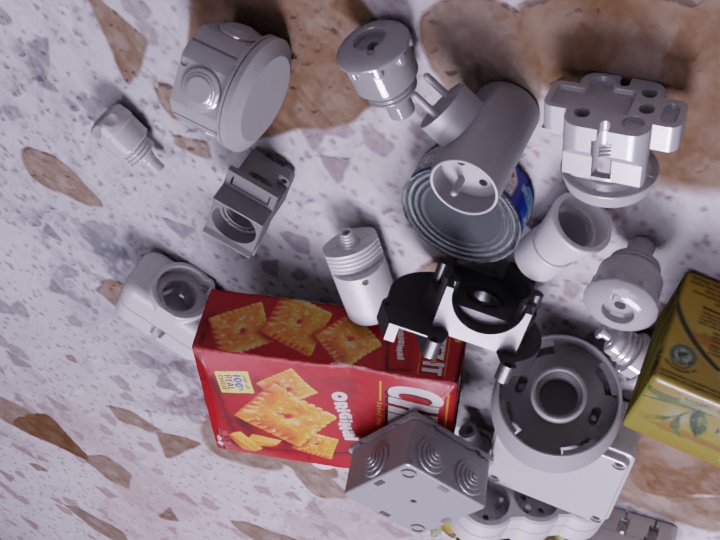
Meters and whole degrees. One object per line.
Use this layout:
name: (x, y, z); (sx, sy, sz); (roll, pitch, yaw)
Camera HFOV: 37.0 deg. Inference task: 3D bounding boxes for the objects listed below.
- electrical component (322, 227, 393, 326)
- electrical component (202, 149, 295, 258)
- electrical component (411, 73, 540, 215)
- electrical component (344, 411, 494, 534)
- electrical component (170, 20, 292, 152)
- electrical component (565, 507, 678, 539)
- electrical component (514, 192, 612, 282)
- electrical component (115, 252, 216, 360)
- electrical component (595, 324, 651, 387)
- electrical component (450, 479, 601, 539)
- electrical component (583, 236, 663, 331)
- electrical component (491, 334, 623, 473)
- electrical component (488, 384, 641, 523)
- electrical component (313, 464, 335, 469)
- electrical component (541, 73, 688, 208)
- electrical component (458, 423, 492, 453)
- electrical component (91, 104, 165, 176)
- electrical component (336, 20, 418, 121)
electrical component: (0.000, 0.000, 0.830); (0.043, 0.043, 0.081); (8, 139, 28)
electrical component: (-0.082, -0.052, 0.807); (0.042, 0.063, 0.081); (30, 145, -1)
electrical component: (0.064, -0.086, 0.652); (0.079, 0.077, 0.043); (41, 143, -14)
electrical component: (0.046, 0.168, 0.874); (0.100, 0.048, 0.100); (33, 136, -23)
electrical component: (-0.084, -0.123, 0.711); (0.051, 0.080, 0.080); (27, 145, 13)
electrical component: (0.231, 0.252, 0.962); (0.089, 0.055, 0.050); (13, 141, 22)
electrical component: (0.132, -0.019, 0.719); (0.044, 0.044, 0.065); (34, 149, -5)
electrical component: (-0.168, 0.031, 0.977); (0.095, 0.053, 0.059); (33, 144, -5)
electrical component: (0.203, 0.065, 0.769); (0.078, 0.040, 0.040); (35, 144, -4)
electrical component: (0.145, 0.214, 0.941); (0.138, 0.052, 0.073); (-1, 142, -10)
electrical component: (0.175, 0.005, 0.697); (0.048, 0.062, 0.048); (19, 143, 15)
electrical component: (0.147, 0.098, 0.801); (0.099, 0.099, 0.064); (20, 168, 13)
electrical component: (0.166, 0.142, 0.875); (0.109, 0.056, 0.108); (20, 143, 14)
electrical component: (-0.055, 0.151, 1.051); (0.079, 0.044, 0.077); (9, 139, 27)
electrical component: (0.147, -0.074, 0.627); (0.078, 0.058, 0.057); (14, 139, 21)
electrical component: (0.105, 0.162, 0.954); (0.043, 0.043, 0.062); (2, 134, 33)
electrical component: (-0.179, -0.099, 0.844); (0.035, 0.035, 0.061); (-17, 126, 46)
electrical component: (0.016, -0.121, 0.673); (0.048, 0.048, 0.062); (5, 144, 31)
